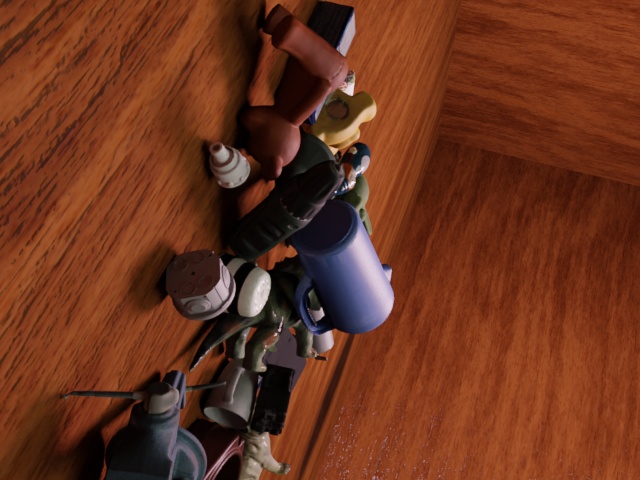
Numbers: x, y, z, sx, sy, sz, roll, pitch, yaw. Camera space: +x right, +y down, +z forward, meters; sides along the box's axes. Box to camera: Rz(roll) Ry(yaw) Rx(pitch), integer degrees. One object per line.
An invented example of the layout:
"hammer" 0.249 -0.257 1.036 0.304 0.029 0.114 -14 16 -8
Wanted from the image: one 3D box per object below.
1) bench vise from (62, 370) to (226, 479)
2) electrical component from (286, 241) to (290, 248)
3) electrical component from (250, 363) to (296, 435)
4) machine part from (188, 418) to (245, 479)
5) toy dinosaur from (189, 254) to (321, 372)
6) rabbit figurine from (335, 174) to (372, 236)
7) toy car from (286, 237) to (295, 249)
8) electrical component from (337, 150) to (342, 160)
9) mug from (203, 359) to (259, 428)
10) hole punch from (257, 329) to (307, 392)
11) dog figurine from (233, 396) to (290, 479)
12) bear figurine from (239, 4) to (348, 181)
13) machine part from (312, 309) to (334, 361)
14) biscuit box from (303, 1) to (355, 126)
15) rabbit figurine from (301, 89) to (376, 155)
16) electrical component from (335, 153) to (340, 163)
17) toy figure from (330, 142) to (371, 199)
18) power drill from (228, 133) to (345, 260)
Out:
"bench vise" -0.193 0.229 0.639 0.241 0.129 0.223 -93 -176 -69
"electrical component" -0.002 -0.003 1.079 0.047 0.119 0.075 94 22 -43
"electrical component" -0.083 0.281 0.953 0.134 0.058 0.115 107 -2 -75
"machine part" -0.202 0.412 0.860 0.201 0.087 0.200 -34 139 -66
"toy dinosaur" -0.084 0.114 0.930 0.404 0.131 0.192 14 81 -72
"rabbit figurine" 0.066 -0.071 1.161 0.170 0.121 0.158 -57 139 -40
"toy car" -0.020 -0.030 0.997 0.103 0.162 0.109 -38 145 11
"electrical component" 0.010 -0.161 1.107 0.078 0.045 0.102 -47 -174 45
"mug" -0.145 0.249 0.918 0.109 0.081 0.107 91 12 -48
"hole punch" -0.101 0.241 1.091 0.142 0.092 0.115 -52 125 -49
"dog figurine" -0.158 0.422 1.067 0.172 0.121 0.190 -49 133 -45
"bear figurine" -0.057 -0.190 0.721 0.196 0.132 0.120 -48 -148 19
"machine part" -0.019 0.160 1.179 0.079 0.079 0.243 -50 135 -58
"biscuit box" -0.004 -0.284 0.861 0.059 0.063 0.202 75 35 -66
"rabbit figurine" 0.013 -0.185 0.955 0.173 0.122 0.162 131 -18 -78
"electrical component" 0.011 -0.134 1.015 0.094 0.063 0.021 -92 -179 -49
"toy figure" 0.056 -0.139 1.076 0.064 0.058 0.154 54 44 -25
"power drill" -0.032 -0.076 0.788 0.232 0.086 0.207 -40 -156 32
